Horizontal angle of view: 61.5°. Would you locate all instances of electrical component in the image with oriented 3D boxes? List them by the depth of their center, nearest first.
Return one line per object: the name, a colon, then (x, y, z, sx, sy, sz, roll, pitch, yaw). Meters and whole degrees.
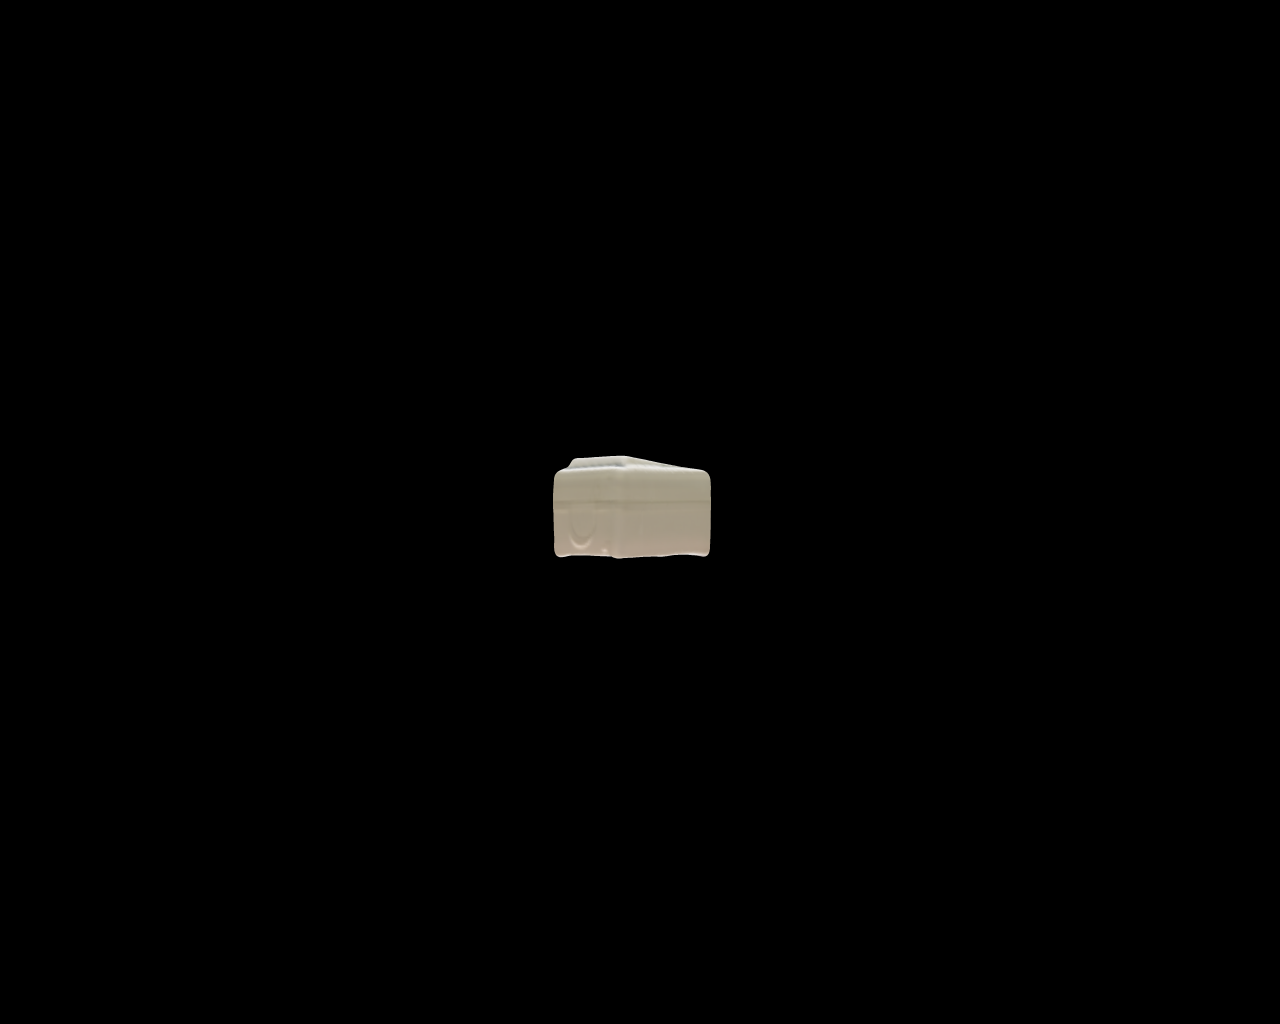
electrical component: (0.001, -0.003, 0.650, 0.096, 0.061, 0.061, 0, 0, -44)
